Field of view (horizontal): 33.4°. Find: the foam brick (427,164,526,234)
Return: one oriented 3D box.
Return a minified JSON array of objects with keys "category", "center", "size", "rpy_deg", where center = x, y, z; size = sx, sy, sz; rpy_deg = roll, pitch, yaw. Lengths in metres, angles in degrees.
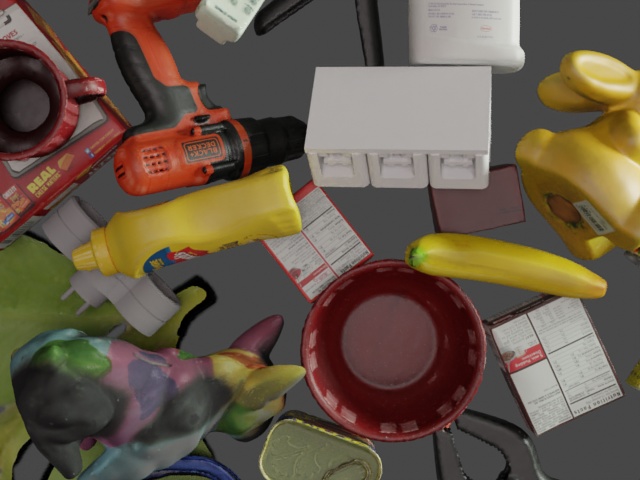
[{"category":"foam brick","center":[0.136,-0.035,0.941],"size":[0.078,0.051,0.053],"rpy_deg":[-10,95,1]}]

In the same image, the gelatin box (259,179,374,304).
[{"category":"gelatin box","center":[-0.006,0.001,0.956],"size":[0.073,0.030,0.089],"rpy_deg":[-38,92,2]}]

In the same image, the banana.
[{"category":"banana","center":[0.147,0.023,0.907],"size":[0.197,0.070,0.037],"rpy_deg":[7,114,-23]}]

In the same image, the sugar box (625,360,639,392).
[{"category":"sugar box","center":[0.362,0.080,0.951],"size":[0.093,0.048,0.176],"rpy_deg":[33,90,-2]}]

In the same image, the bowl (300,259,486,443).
[{"category":"bowl","center":[0.063,0.095,0.948],"size":[0.162,0.055,0.162],"rpy_deg":[0,94,0]}]

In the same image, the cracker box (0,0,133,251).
[{"category":"cracker box","center":[-0.290,-0.121,0.929],"size":[0.164,0.072,0.213],"rpy_deg":[-40,92,2]}]

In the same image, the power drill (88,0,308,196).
[{"category":"power drill","center":[-0.107,-0.138,0.911],"size":[0.184,0.057,0.188],"rpy_deg":[-15,83,-33]}]

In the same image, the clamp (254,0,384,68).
[{"category":"clamp","center":[0.033,-0.226,0.934],"size":[0.120,0.039,0.171],"rpy_deg":[31,94,-4]}]

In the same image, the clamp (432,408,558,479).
[{"category":"clamp","center":[0.181,0.226,0.966],"size":[0.164,0.036,0.210],"rpy_deg":[-34,92,2]}]

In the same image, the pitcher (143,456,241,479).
[{"category":"pitcher","center":[-0.099,0.279,0.935],"size":[0.242,0.145,0.149],"rpy_deg":[-6,109,-3]}]

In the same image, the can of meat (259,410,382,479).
[{"category":"can of meat","center":[0.001,0.191,0.939],"size":[0.102,0.084,0.057],"rpy_deg":[20,90,2]}]

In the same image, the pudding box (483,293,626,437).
[{"category":"pudding box","center":[0.209,0.107,0.957],"size":[0.090,0.039,0.113],"rpy_deg":[-25,96,1]}]

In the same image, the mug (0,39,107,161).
[{"category":"mug","center":[-0.228,-0.111,0.851],"size":[0.117,0.081,0.093],"rpy_deg":[-15,92,0]}]

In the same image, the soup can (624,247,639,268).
[{"category":"soup can","center":[0.324,-0.011,0.933],"size":[0.068,0.068,0.102],"rpy_deg":[34,93,-2]}]

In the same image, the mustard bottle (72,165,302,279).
[{"category":"mustard bottle","center":[-0.113,-0.009,0.890],"size":[0.191,0.096,0.058],"rpy_deg":[-16,84,0]}]

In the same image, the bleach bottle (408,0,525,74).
[{"category":"bleach bottle","center":[0.129,-0.273,0.919],"size":[0.102,0.068,0.251],"rpy_deg":[2,92,0]}]
